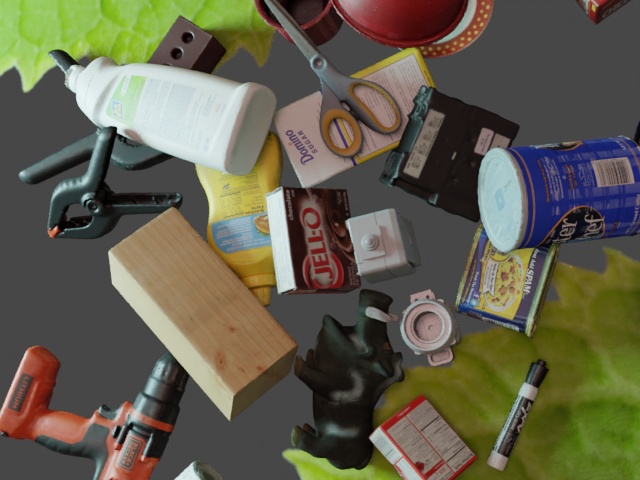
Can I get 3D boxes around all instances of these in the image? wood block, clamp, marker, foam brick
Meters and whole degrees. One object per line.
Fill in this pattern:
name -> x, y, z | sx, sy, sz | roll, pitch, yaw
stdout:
wood block -> -0.127, 0.078, 1.142 | 0.090, 0.091, 0.206 | -37, 74, -23
clamp -> -0.251, -0.056, 1.197 | 0.172, 0.039, 0.120 | -22, 112, 24
marker -> 0.205, 0.179, 1.101 | 0.020, 0.020, 0.121 | 24, 88, 15
clamp -> -0.247, -0.123, 1.239 | 0.210, 0.036, 0.164 | 17, 86, 14
foam brick -> -0.155, -0.206, 1.223 | 0.053, 0.051, 0.078 | 34, 91, 15

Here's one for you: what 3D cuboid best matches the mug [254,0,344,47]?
mug -> -0.014, -0.274, 1.184 | 0.093, 0.081, 0.117 | 25, 88, 15

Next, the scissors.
scissors -> -0.005, -0.167, 1.134 | 0.202, 0.016, 0.096 | 37, 100, 4

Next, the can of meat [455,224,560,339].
can of meat -> 0.193, 0.041, 1.105 | 0.084, 0.057, 0.102 | 16, 85, 17

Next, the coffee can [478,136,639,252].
coffee can -> 0.241, -0.046, 1.057 | 0.140, 0.103, 0.103 | -7, 79, -14

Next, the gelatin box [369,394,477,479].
gelatin box -> 0.106, 0.213, 1.093 | 0.089, 0.073, 0.030 | 49, 138, 13

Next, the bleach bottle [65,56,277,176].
bleach bottle -> -0.175, -0.152, 1.164 | 0.251, 0.068, 0.102 | 22, 95, 26

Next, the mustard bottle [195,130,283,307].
mustard bottle -> -0.078, -0.020, 1.174 | 0.096, 0.058, 0.191 | -11, 79, 7

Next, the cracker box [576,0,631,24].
cracker box -> 0.297, -0.364, 1.132 | 0.164, 0.072, 0.214 | -35, 77, 7

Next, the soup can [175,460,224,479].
soup can -> -0.147, 0.294, 1.141 | 0.102, 0.068, 0.068 | -43, 75, 3

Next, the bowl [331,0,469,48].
bowl -> 0.088, -0.286, 1.122 | 0.162, 0.055, 0.162 | 4, 71, -10

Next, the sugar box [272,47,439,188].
sugar box -> 0.044, -0.132, 1.162 | 0.176, 0.048, 0.093 | -23, 92, 11

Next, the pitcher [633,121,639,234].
pitcher -> 0.384, -0.028, 1.043 | 0.145, 0.149, 0.243 | 12, 88, -2

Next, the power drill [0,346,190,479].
power drill -> -0.250, 0.186, 1.185 | 0.188, 0.057, 0.184 | 21, 84, 16

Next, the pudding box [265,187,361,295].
pudding box -> -0.007, 0.001, 1.139 | 0.039, 0.089, 0.113 | -23, 72, 48
